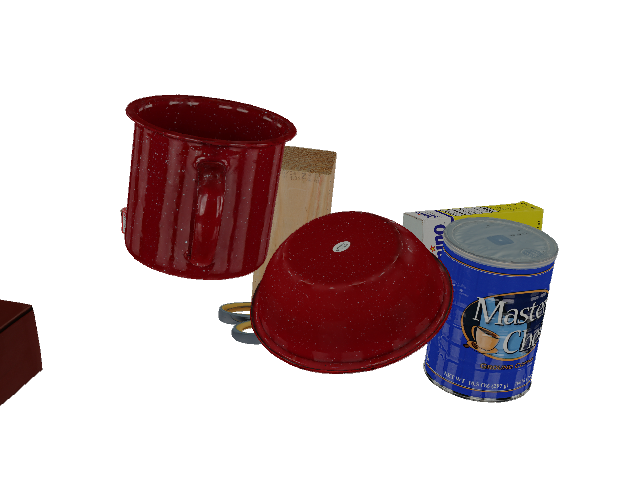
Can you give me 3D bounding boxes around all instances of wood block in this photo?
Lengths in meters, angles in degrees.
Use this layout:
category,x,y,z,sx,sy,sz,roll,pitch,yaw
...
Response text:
category,x,y,z,sx,sy,sz,roll,pitch,yaw
wood block,-0.036,-0.010,1.380,0.090,0.206,0.090,7,24,2

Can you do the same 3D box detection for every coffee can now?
category,x,y,z,sx,sy,sz,roll,pitch,yaw
coffee can,0.154,0.062,0.979,0.103,0.140,0.103,5,23,-2

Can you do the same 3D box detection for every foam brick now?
category,x,y,z,sx,sy,sz,roll,pitch,yaw
foam brick,-0.233,0.079,0.714,0.053,0.051,0.078,8,28,23

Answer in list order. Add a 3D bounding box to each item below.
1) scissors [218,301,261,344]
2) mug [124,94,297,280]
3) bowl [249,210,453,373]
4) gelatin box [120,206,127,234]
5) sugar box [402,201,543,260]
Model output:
category,x,y,z,sx,sy,sz,roll,pitch,yaw
scissors,-0.015,0.093,1.188,0.201,0.016,0.096,4,21,1
mug,-0.063,-0.025,0.581,0.093,0.081,0.117,5,21,-12
bowl,0.020,0.026,0.823,0.162,0.055,0.162,-7,38,5
gelatin box,-0.137,-0.014,1.030,0.089,0.030,0.073,30,37,34
sugar box,0.179,0.008,1.258,0.175,0.093,0.048,-7,18,-30
